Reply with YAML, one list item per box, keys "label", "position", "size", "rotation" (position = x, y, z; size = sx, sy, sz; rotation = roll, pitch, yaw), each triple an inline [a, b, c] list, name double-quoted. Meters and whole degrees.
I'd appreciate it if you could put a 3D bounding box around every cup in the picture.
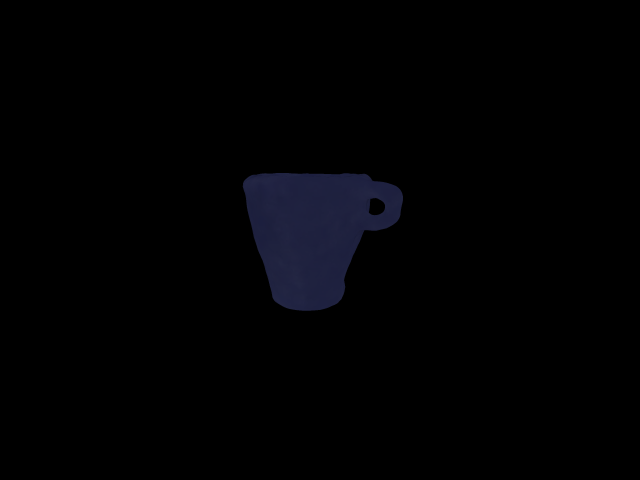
- label: "cup"
  position: [0.004, 0.001, 0.400]
  size: [0.117, 0.095, 0.092]
  rotation: [6, 10, 32]
